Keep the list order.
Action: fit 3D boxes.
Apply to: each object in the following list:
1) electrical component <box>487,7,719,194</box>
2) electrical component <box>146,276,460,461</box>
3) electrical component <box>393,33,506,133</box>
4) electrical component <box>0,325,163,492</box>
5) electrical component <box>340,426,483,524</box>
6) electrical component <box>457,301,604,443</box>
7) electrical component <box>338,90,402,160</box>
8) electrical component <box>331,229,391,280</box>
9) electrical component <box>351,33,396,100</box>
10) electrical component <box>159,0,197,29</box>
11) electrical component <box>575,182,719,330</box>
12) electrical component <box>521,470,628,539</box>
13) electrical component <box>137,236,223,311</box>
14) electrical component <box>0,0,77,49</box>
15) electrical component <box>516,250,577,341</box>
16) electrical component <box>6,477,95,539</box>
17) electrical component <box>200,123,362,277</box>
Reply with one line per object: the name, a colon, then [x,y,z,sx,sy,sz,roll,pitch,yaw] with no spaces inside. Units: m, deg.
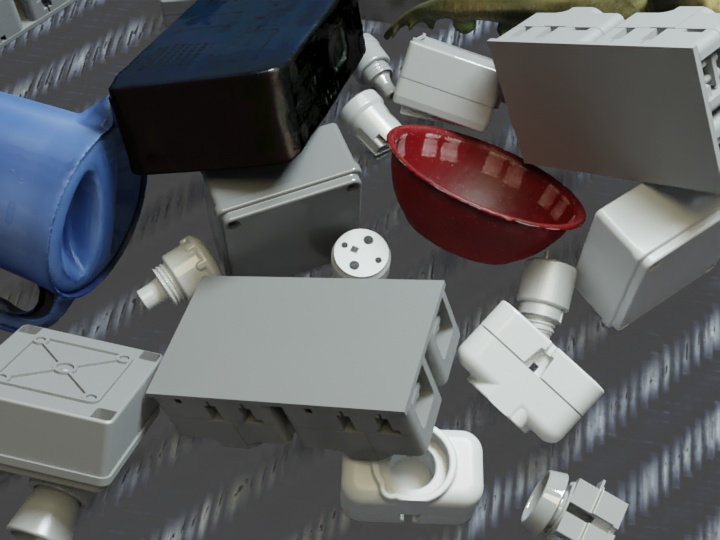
electrical component: [0.190,-0.126,0.770,0.060,0.105,0.186,-36,30,-25]
electrical component: [-0.035,0.065,0.735,0.186,0.060,0.105,1,49,24]
electrical component: [0.081,-0.148,0.880,0.096,0.061,0.061,20,19,6]
electrical component: [-0.201,0.090,0.726,0.109,0.056,0.108,12,21,4]
electrical component: [0.035,0.139,0.736,0.095,0.059,0.053,2,62,-1]
electrical component: [0.117,0.075,0.766,0.095,0.054,0.059,43,90,7]
electrical component: [0.011,-0.118,0.883,0.040,0.040,0.046,-35,74,-18]
electrical component: [0.000,0.000,0.811,0.045,0.055,0.045,1,62,-2]
electrical component: [0.011,-0.170,0.912,0.035,0.035,0.061,-29,69,-16]
electrical component: [-0.153,-0.267,0.934,0.047,0.075,0.083,-6,63,-5]
electrical component: [0.222,-0.022,0.801,0.109,0.108,0.056,-31,65,-17]
electrical component: [0.144,0.168,0.734,0.055,0.048,0.066,29,65,4]
electrical component: [-0.137,0.007,0.809,0.062,0.048,0.048,-33,68,-10]
electrical component: [-0.324,-0.259,0.932,0.186,0.060,0.105,-40,70,-20]
electrical component: [0.138,0.026,0.811,0.040,0.040,0.078,14,79,5]
electrical component: [-0.206,0.157,0.727,0.045,0.045,0.055,16,62,6]
electrical component: [-0.057,-0.045,0.803,0.109,0.108,0.056,-18,62,-11]
